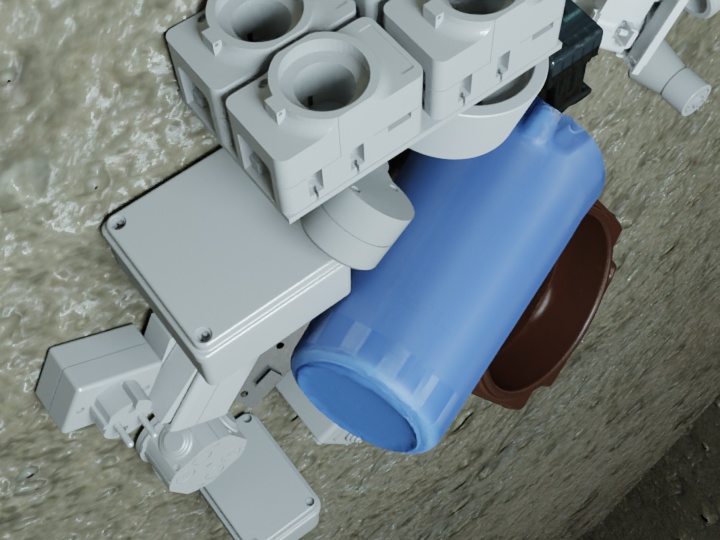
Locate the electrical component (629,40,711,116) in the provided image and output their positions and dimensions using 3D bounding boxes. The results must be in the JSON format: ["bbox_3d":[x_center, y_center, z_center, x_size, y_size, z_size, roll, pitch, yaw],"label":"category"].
[{"bbox_3d":[0.277,-0.167,0.951,0.044,0.065,0.044,-33,155,-18],"label":"electrical component"}]

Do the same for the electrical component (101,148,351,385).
[{"bbox_3d":[-0.077,-0.007,0.640,0.109,0.108,0.056,-34,158,-16],"label":"electrical component"}]

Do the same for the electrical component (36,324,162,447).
[{"bbox_3d":[-0.162,0.084,0.707,0.066,0.076,0.047,-17,146,-43],"label":"electrical component"}]

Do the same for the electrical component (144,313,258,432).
[{"bbox_3d":[-0.121,0.067,0.757,0.061,0.061,0.096,-14,144,-47],"label":"electrical component"}]

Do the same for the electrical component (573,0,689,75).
[{"bbox_3d":[0.200,-0.212,0.754,0.063,0.078,0.121,8,133,-23],"label":"electrical component"}]

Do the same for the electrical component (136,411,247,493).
[{"bbox_3d":[-0.136,0.139,0.871,0.080,0.051,0.080,-33,155,-18],"label":"electrical component"}]

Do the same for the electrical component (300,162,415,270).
[{"bbox_3d":[-0.005,-0.071,0.612,0.052,0.138,0.073,19,120,-35],"label":"electrical component"}]

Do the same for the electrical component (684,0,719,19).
[{"bbox_3d":[0.282,-0.259,0.819,0.074,0.052,0.138,-39,156,-5],"label":"electrical component"}]

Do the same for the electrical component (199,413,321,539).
[{"bbox_3d":[-0.095,0.193,0.949,0.078,0.113,0.057,-34,158,-17],"label":"electrical component"}]

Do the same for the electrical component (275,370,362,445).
[{"bbox_3d":[-0.022,0.107,0.932,0.061,0.096,0.062,-46,155,11],"label":"electrical component"}]

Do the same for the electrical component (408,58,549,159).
[{"bbox_3d":[0.054,-0.117,0.656,0.108,0.108,0.060,-29,159,-26],"label":"electrical component"}]

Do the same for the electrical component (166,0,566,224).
[{"bbox_3d":[0.005,-0.124,0.568,0.186,0.105,0.060,-34,155,-16],"label":"electrical component"}]

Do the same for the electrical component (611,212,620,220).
[{"bbox_3d":[0.218,-0.035,1.073,0.062,0.061,0.096,7,111,-60],"label":"electrical component"}]
